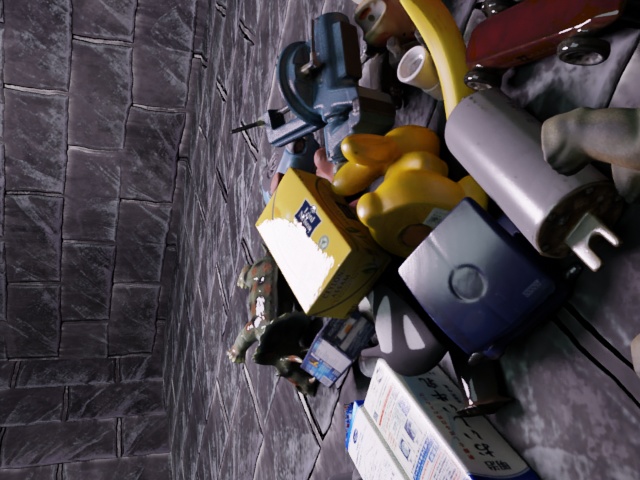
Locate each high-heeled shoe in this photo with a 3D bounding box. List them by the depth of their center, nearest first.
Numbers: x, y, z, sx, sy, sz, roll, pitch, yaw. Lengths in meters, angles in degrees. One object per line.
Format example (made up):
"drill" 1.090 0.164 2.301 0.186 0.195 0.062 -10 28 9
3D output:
"high-heeled shoe" 0.102 0.037 0.625 0.145 0.086 0.249 -32 41 54

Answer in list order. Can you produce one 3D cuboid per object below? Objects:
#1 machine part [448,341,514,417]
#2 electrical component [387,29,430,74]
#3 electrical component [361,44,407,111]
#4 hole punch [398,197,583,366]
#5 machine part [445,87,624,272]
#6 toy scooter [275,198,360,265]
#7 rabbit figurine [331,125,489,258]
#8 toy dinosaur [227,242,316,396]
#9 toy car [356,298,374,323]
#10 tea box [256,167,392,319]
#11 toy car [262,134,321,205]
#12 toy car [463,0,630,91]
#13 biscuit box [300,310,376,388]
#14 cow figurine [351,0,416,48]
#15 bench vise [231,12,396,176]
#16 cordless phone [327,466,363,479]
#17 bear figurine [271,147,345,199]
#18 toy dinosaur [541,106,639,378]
"machine part" 0.153 0.118 0.570 0.084 0.039 0.139 -53 36 40
"electrical component" 0.122 -0.224 0.660 0.063 0.094 0.021 -9 71 29
"electrical component" 0.086 -0.232 0.768 0.078 0.045 0.102 -176 85 -68
"hole punch" 0.149 0.035 0.500 0.142 0.092 0.116 -50 41 26
"machine part" 0.181 -0.066 0.478 0.243 0.079 0.079 -111 33 -47
"toy scooter" -0.002 -0.002 0.774 0.184 0.135 0.075 -33 91 26
"rabbit figurine" 0.097 -0.067 0.622 0.121 0.162 0.173 102 177 -51
"toy dinosaur" -0.095 0.115 1.082 0.192 0.131 0.405 -46 39 40
"toy car" 0.048 0.067 0.790 0.073 0.056 0.202 -59 22 -5
"tea box" -0.002 0.001 0.638 0.098 0.068 0.170 -58 42 22
"toy car" -0.039 -0.130 0.982 0.161 0.103 0.109 -64 26 18
"toy car" 0.199 -0.189 0.482 0.202 0.053 0.089 -163 88 -71
"biscuit box" 0.023 0.155 0.765 0.063 0.059 0.202 -50 -9 -24
"cow figurine" 0.088 -0.337 0.713 0.085 0.127 0.195 142 142 -60
"bench vise" -0.007 -0.175 0.737 0.241 0.129 0.223 -13 93 48
"cordless phone" 0.094 0.353 0.652 0.184 0.088 0.146 -17 70 54
"bear figurine" 0.007 -0.098 0.841 0.195 0.132 0.120 119 146 -57
"toy dinosaur" 0.243 -0.073 0.305 0.198 0.105 0.471 -37 62 52
